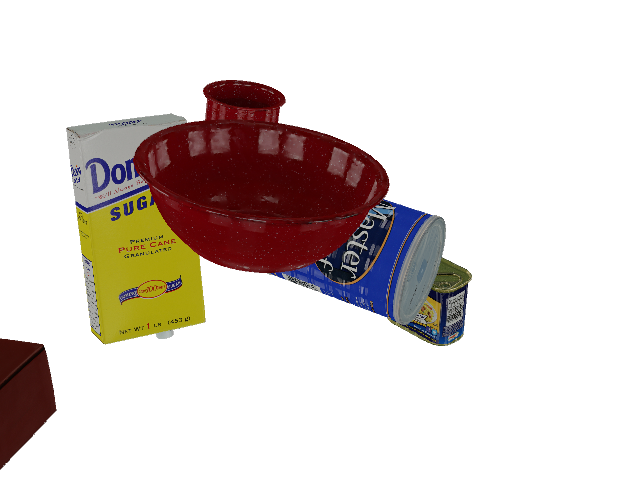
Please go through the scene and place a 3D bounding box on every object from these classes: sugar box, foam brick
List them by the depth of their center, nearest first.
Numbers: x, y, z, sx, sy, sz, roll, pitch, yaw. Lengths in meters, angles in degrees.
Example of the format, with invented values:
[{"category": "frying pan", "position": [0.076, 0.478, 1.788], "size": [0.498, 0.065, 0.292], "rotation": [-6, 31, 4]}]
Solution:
[{"category": "foam brick", "position": [-0.213, 0.104, 0.675], "size": [0.053, 0.051, 0.078], "rotation": [6, 29, 22]}, {"category": "sugar box", "position": [-0.150, -0.011, 0.880], "size": [0.093, 0.176, 0.048], "rotation": [-12, 19, -25]}]

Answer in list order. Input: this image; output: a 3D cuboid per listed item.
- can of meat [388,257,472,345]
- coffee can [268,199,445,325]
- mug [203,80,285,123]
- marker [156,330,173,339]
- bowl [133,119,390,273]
[{"category": "can of meat", "position": [0.126, 0.066, 1.259], "size": [0.057, 0.084, 0.102], "rotation": [-25, 38, -37]}, {"category": "coffee can", "position": [0.031, 0.006, 0.977], "size": [0.140, 0.103, 0.102], "rotation": [20, 7, 20]}, {"category": "mug", "position": [-0.087, -0.133, 1.221], "size": [0.093, 0.081, 0.117], "rotation": [14, 27, 11]}, {"category": "marker", "position": [-0.176, 0.046, 1.131], "size": [0.020, 0.121, 0.020], "rotation": [-8, 18, 2]}, {"category": "bowl", "position": [-0.039, -0.024, 0.682], "size": [0.162, 0.055, 0.162], "rotation": [6, 26, -3]}]
